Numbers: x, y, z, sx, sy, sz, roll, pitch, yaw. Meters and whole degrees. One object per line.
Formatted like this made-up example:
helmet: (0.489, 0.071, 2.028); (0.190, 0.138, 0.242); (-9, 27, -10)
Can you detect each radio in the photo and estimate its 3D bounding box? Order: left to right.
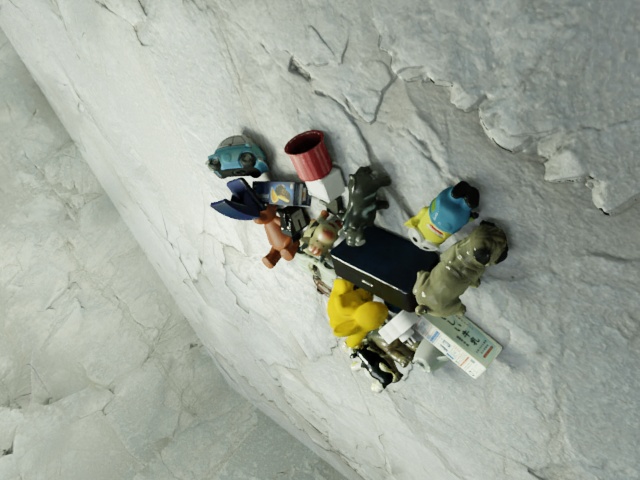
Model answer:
radio: (0.147, 0.055, 1.200); (0.230, 0.131, 0.073); (26, 148, 36)

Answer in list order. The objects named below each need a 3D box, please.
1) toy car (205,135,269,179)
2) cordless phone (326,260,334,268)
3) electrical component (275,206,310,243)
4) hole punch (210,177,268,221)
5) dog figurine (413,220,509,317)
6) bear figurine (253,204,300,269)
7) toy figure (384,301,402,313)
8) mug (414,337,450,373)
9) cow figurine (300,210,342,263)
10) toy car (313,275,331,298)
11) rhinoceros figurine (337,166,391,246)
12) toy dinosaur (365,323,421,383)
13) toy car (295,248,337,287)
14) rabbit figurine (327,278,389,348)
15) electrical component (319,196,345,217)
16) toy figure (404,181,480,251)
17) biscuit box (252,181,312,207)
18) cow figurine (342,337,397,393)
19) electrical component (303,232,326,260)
toy car: (-0.214, -0.220, 1.404); (0.162, 0.103, 0.109); (-3, 166, 7)
cordless phone: (0.108, 0.083, 1.375); (0.147, 0.089, 0.184); (31, 168, 31)
electrical component: (-0.069, -0.043, 1.451); (0.048, 0.075, 0.119); (19, 132, 45)
hole punch: (-0.216, -0.091, 1.419); (0.115, 0.092, 0.142); (50, 151, -19)
dog figurine: (0.259, 0.061, 1.010); (0.121, 0.172, 0.190); (32, 158, 9)
bear figurine: (-0.142, -0.037, 1.528); (0.120, 0.132, 0.195); (-20, 115, 37)
toy figure: (0.181, 0.132, 1.314); (0.154, 0.064, 0.058); (73, -172, -60)
mug: (0.289, 0.274, 1.309); (0.110, 0.107, 0.080); (3, 131, 57)
cow figurine: (-0.003, -0.004, 1.321); (0.085, 0.127, 0.195); (34, 164, -7)
toy car: (0.048, 0.154, 1.575); (0.202, 0.053, 0.089); (29, 151, 32)
rhinoceros figurine: (0.090, -0.066, 1.153); (0.073, 0.112, 0.190); (32, 141, 25)
toy dinosaur: (0.181, 0.292, 1.509); (0.199, 0.105, 0.470); (45, 158, 20)
toy car: (-0.006, 0.077, 1.545); (0.202, 0.056, 0.073); (25, 145, 37)
rabbit figurine: (0.092, 0.183, 1.353); (0.173, 0.162, 0.121); (8, 149, 50)
electrical component: (0.034, -0.089, 1.303); (0.094, 0.021, 0.063); (32, 149, 31)
toy figure: (0.234, -0.043, 1.003); (0.082, 0.089, 0.180); (56, 147, 16)
biscuit box: (-0.103, -0.122, 1.398); (0.203, 0.059, 0.062); (9, 97, 52)
cow figurine: (0.127, 0.319, 1.419); (0.167, 0.068, 0.098); (45, 152, 10)
electrical component: (-0.002, 0.019, 1.483); (0.102, 0.045, 0.078); (19, 113, 40)
